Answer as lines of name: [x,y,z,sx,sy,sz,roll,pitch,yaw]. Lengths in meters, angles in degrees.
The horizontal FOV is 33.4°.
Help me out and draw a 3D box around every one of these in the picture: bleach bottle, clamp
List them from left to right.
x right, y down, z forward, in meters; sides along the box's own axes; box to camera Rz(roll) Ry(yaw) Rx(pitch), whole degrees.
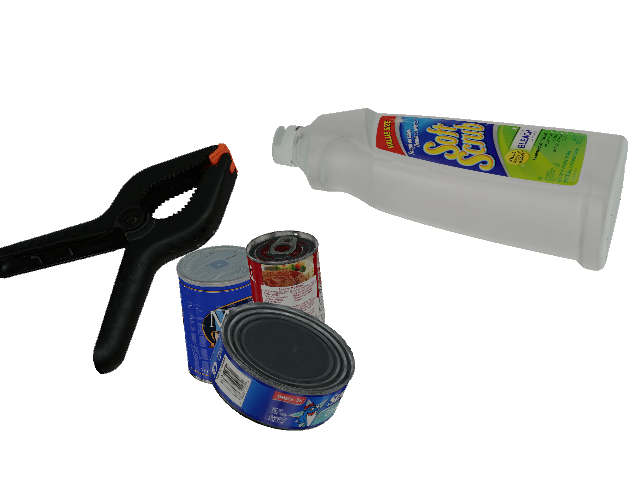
clamp: [-0.154,-0.006,0.848,0.165,0.209,0.036,26,-28,31]
bleach bottle: [0.083,-0.047,0.760,0.251,0.068,0.102,10,40,18]

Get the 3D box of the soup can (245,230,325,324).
soup can: [-0.031,0.050,1.010,0.068,0.102,0.068,-4,25,2]

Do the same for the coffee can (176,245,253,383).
coffee can: [-0.118,0.090,1.307,0.103,0.140,0.103,-2,24,1]

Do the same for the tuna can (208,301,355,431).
tuna can: [-0.024,0.077,0.655,0.086,0.034,0.086,17,28,-9]
